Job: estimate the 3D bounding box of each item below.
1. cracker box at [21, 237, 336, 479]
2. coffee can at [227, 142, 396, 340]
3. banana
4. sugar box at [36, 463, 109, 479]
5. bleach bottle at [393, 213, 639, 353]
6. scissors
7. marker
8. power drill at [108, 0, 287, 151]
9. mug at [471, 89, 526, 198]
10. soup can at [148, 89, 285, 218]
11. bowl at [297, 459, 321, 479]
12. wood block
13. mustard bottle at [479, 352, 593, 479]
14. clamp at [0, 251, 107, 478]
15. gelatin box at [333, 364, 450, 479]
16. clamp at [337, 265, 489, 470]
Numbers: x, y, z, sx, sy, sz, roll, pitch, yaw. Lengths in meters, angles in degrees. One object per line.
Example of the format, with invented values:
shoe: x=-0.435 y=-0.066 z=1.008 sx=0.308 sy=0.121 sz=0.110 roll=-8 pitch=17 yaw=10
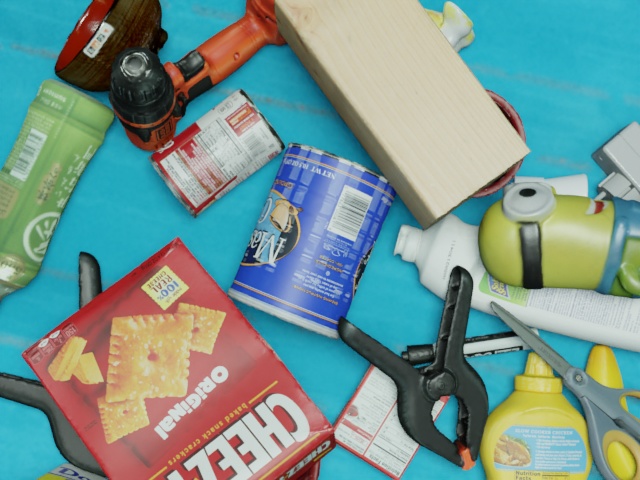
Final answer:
cracker box: x=-0.115 y=0.129 z=0.868 sx=0.164 sy=0.072 sz=0.214 roll=-37 pitch=71 yaw=-13
coffee can: x=-0.006 y=0.001 z=0.908 sx=0.103 sy=0.103 sz=0.140 roll=22 pitch=87 yaw=3
banana: x=0.275 y=0.188 z=0.925 sx=0.069 sy=0.037 sz=0.198 roll=-33 pitch=88 yaw=-21
sugar box: x=-0.195 y=0.227 z=0.864 sx=0.093 sy=0.176 sz=0.048 roll=23 pitch=90 yaw=2
bleach bottle: x=0.190 y=0.024 z=0.922 sx=0.251 sy=0.068 sz=0.102 roll=15 pitch=85 yaw=5
scissors: x=0.213 y=0.136 z=0.887 sx=0.201 sy=0.016 sz=0.096 roll=28 pitch=65 yaw=-9
marker: x=0.132 y=0.095 z=0.940 sx=0.121 sy=0.020 sz=0.020 roll=-8 pitch=87 yaw=1
power drill: x=-0.095 y=-0.158 z=0.890 sx=0.187 sy=0.184 sz=0.057 roll=-39 pitch=87 yaw=-10
mug: x=0.113 y=-0.083 z=0.920 sx=0.117 sy=0.081 sz=0.093 roll=19 pitch=87 yaw=3
soup can: x=-0.090 y=-0.076 z=0.932 sx=0.102 sy=0.068 sz=0.068 roll=-37 pitch=86 yaw=-1
bowl: x=-0.079 y=0.192 z=0.910 sx=0.162 sy=0.055 sz=0.162 roll=-1 pitch=67 yaw=1
wood block: x=0.061 y=-0.119 z=0.835 sx=0.091 sy=0.090 sz=0.206 roll=-36 pitch=86 yaw=-3
mustard bottle: x=0.184 y=0.192 z=0.913 sx=0.096 sy=0.058 sz=0.191 roll=3 pitch=87 yaw=-3
clamp: x=-0.204 y=0.126 z=0.940 sx=0.210 sy=0.036 sz=0.164 roll=44 pitch=87 yaw=2
gelatin box: x=0.059 y=0.154 z=0.934 sx=0.073 sy=0.030 sz=0.089 roll=32 pitch=88 yaw=2
clamp: x=0.102 y=0.108 z=0.895 sx=0.120 sy=0.039 sz=0.171 roll=-30 pitch=106 yaw=-1
